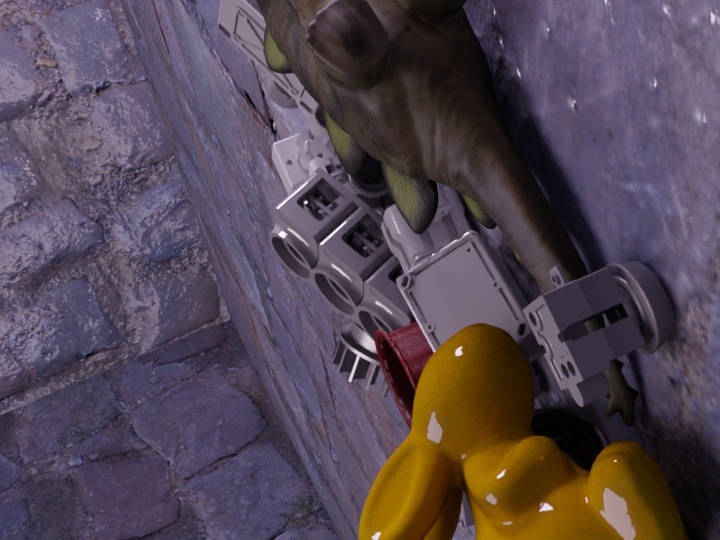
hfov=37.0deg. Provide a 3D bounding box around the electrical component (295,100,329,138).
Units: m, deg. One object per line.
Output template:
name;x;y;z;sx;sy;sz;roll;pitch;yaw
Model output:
electrical component;-0.029;-0.141;0.928;0.077;0.043;0.079;-125;16;-48

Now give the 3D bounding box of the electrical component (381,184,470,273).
electrical component;0.051;-0.019;0.753;0.078;0.058;0.057;102;147;-71

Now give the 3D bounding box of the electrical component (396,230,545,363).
electrical component;0.078;0.034;0.688;0.096;0.062;0.061;62;-166;25

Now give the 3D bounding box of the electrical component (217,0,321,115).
electrical component;-0.051;-0.182;0.816;0.109;0.056;0.109;43;169;-3

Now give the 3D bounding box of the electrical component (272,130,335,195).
electrical component;-0.042;-0.108;0.997;0.076;0.066;0.047;116;131;-76

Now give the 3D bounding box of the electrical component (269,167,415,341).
electrical component;0.000;0.000;0.887;0.150;0.062;0.089;39;158;20

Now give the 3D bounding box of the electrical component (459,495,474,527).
electrical component;0.094;0.157;0.873;0.061;0.061;0.096;-132;27;-60

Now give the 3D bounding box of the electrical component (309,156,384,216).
electrical component;-0.013;-0.066;0.983;0.089;0.050;0.055;98;148;-69

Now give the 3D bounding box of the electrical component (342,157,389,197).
electrical component;0.007;-0.084;0.881;0.065;0.044;0.044;-138;27;-76

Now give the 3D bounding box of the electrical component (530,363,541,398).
electrical component;0.100;0.062;0.740;0.035;0.035;0.061;145;106;-79

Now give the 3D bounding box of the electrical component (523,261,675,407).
electrical component;0.117;0.025;0.522;0.048;0.055;0.066;114;133;-75

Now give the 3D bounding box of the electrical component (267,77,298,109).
electrical component;-0.061;-0.180;1.005;0.081;0.043;0.043;166;82;-79
